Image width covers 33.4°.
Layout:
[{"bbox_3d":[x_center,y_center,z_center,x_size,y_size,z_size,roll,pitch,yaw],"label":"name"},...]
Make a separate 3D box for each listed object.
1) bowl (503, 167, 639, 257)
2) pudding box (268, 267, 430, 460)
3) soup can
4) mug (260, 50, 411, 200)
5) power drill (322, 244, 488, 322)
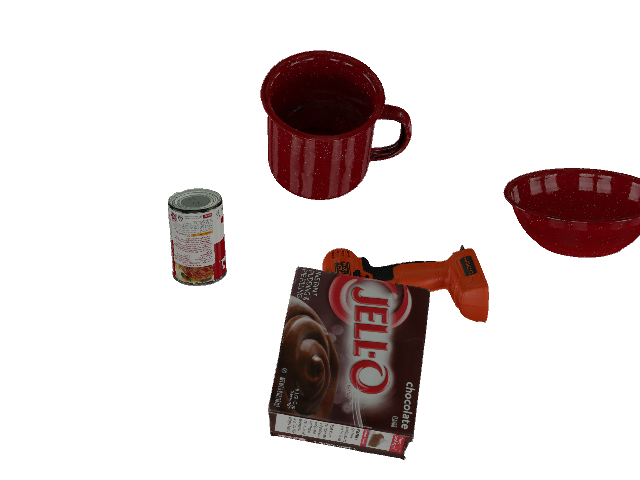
[{"bbox_3d":[0.271,-0.025,1.105,0.162,0.055,0.162,-2,23,1],"label":"bowl"},{"bbox_3d":[0.019,0.076,0.680,0.090,0.113,0.039,9,-35,2],"label":"pudding box"},{"bbox_3d":[-0.151,-0.005,1.310,0.068,0.102,0.068,-1,26,0],"label":"soup can"},{"bbox_3d":[0.012,-0.085,0.827,0.117,0.093,0.081,1,-36,-2],"label":"mug"},{"bbox_3d":[0.094,0.061,1.222,0.187,0.057,0.184,-1,28,-2],"label":"power drill"}]
